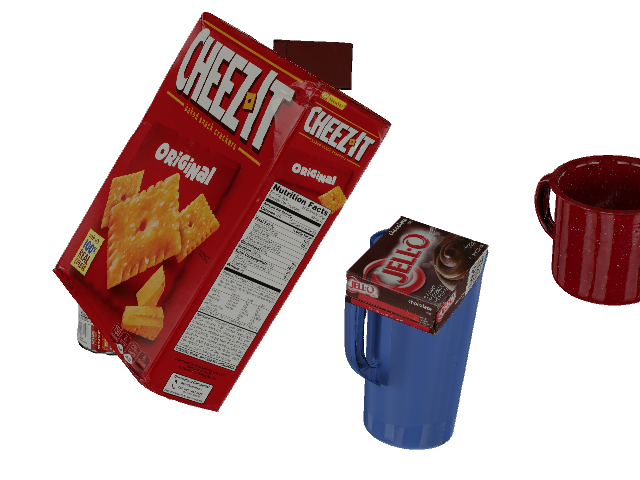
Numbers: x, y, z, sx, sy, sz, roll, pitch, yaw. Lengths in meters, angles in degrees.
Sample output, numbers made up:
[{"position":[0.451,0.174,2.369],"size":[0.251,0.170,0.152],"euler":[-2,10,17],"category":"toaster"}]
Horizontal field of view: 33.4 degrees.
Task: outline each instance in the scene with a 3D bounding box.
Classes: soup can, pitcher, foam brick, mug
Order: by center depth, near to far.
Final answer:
[{"position":[0.203,-0.011,0.784],"size":[0.093,0.081,0.117],"euler":[-25,36,-33],"category":"mug"},{"position":[-0.188,0.045,0.972],"size":[0.068,0.102,0.068],"euler":[5,21,-2],"category":"soup can"},{"position":[-0.009,-0.192,1.166],"size":[0.078,0.051,0.053],"euler":[0,12,-16],"category":"foam brick"},{"position":[0.104,0.114,1.228],"size":[0.149,0.243,0.145],"euler":[7,17,7],"category":"pitcher"}]

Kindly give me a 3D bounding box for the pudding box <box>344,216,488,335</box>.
[{"position":[0.086,0.029,0.952],"size":[0.090,0.039,0.113],"euler":[20,35,22],"category":"pudding box"}]

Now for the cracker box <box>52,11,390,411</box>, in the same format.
[{"position":[-0.074,-0.025,0.695],"size":[0.072,0.214,0.164],"euler":[24,10,-40],"category":"cracker box"}]
